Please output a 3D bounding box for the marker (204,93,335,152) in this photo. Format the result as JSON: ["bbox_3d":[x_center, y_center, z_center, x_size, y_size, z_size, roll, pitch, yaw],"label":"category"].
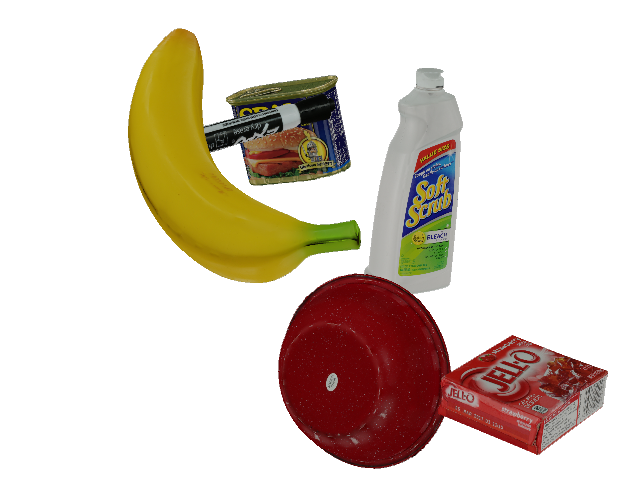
[{"bbox_3d":[-0.046,-0.078,0.733,0.121,0.020,0.020,-18,5,-17],"label":"marker"}]

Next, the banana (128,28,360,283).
[{"bbox_3d":[-0.055,-0.037,0.508,0.069,0.037,0.198,-24,47,-16],"label":"banana"}]

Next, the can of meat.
[{"bbox_3d":[-0.027,-0.100,0.977,0.102,0.084,0.057,-4,19,26],"label":"can of meat"}]

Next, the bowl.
[{"bbox_3d":[0.022,0.109,0.863,0.162,0.162,0.055,0,2,33],"label":"bowl"}]

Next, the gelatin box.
[{"bbox_3d":[0.130,0.096,0.681,0.073,0.030,0.089,20,26,37],"label":"gelatin box"}]

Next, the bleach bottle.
[{"bbox_3d":[0.107,-0.067,1.203,0.102,0.251,0.068,-7,22,-25],"label":"bleach bottle"}]
